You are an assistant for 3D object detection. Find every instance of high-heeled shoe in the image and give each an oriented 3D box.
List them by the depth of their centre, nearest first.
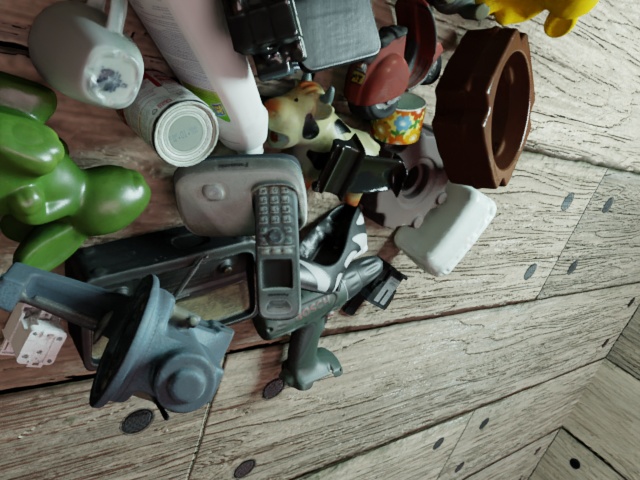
[{"bbox_3d":[-0.002,-0.002,0.737,0.248,0.086,0.145,18,81,-63],"label":"high-heeled shoe"}]

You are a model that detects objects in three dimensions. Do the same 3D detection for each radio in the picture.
[{"bbox_3d":[-0.185,0.058,0.659,0.229,0.073,0.131,-16,129,-34],"label":"radio"}]

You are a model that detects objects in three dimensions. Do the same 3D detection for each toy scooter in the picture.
[{"bbox_3d":[0.100,-0.243,0.685,0.184,0.075,0.135,-37,143,-30],"label":"toy scooter"}]

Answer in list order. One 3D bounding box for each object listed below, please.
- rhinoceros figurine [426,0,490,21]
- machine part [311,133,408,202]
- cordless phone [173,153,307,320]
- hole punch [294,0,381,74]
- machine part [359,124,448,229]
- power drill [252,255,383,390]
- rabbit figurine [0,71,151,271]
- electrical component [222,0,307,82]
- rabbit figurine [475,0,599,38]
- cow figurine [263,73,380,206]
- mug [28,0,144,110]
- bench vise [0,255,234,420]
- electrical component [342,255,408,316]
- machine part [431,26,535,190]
[{"bbox_3d":[0.207,-0.370,0.670,0.073,0.112,0.190,17,122,-22],"label":"rhinoceros figurine"},{"bbox_3d":[0.056,-0.087,0.676,0.139,0.039,0.084,2,120,-41],"label":"machine part"},{"bbox_3d":[-0.086,-0.001,0.604,0.147,0.088,0.184,-3,86,2],"label":"cordless phone"},{"bbox_3d":[-0.007,-0.246,0.599,0.142,0.092,0.115,-21,106,-22],"label":"hole punch"},{"bbox_3d":[0.138,-0.099,0.847,0.179,0.056,0.179,-22,130,-28],"label":"machine part"},{"bbox_3d":[0.004,0.140,0.883,0.232,0.086,0.207,-18,134,-27],"label":"power drill"},{"bbox_3d":[-0.245,-0.041,0.497,0.170,0.121,0.159,23,109,-45],"label":"rabbit figurine"},{"bbox_3d":[-0.052,-0.212,0.481,0.058,0.115,0.134,-13,105,7],"label":"electrical component"},{"bbox_3d":[0.302,-0.335,0.731,0.162,0.173,0.121,14,105,-42],"label":"rabbit figurine"},{"bbox_3d":[0.004,-0.128,0.685,0.194,0.086,0.127,17,113,-44],"label":"cow figurine"},{"bbox_3d":[-0.191,-0.164,0.466,0.080,0.107,0.109,17,108,-49],"label":"mug"},{"bbox_3d":[-0.189,0.074,0.498,0.240,0.224,0.128,27,98,-23],"label":"bench vise"},{"bbox_3d":[0.093,0.092,0.955,0.119,0.048,0.074,-52,139,0],"label":"electrical component"},{"bbox_3d":[0.248,-0.194,0.807,0.201,0.087,0.201,-60,143,-23],"label":"machine part"}]
